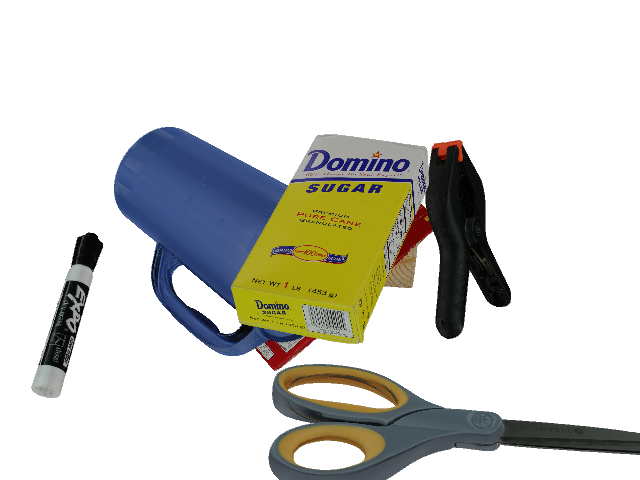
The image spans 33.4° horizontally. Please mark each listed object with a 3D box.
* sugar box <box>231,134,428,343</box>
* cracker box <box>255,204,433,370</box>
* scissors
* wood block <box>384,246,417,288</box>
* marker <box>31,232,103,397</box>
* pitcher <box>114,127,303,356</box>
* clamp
[{"bbox_3d":[0.012,-0.007,0.781,0.093,0.176,0.048,9,-42,18],"label":"sugar box"},{"bbox_3d":[0.023,0.042,1.259,0.214,0.072,0.164,-44,-4,30],"label":"cracker box"},{"bbox_3d":[0.064,0.099,0.503,0.202,0.016,0.096,11,31,20],"label":"scissors"},{"bbox_3d":[0.099,-0.016,1.619,0.091,0.090,0.206,4,25,2],"label":"wood block"},{"bbox_3d":[-0.169,0.047,0.719,0.020,0.121,0.020,7,-32,4],"label":"marker"},{"bbox_3d":[-0.095,-0.008,1.031,0.243,0.145,0.148,32,34,33],"label":"pitcher"},{"bbox_3d":[0.122,0.001,0.946,0.039,0.171,0.120,-10,15,31],"label":"clamp"}]
